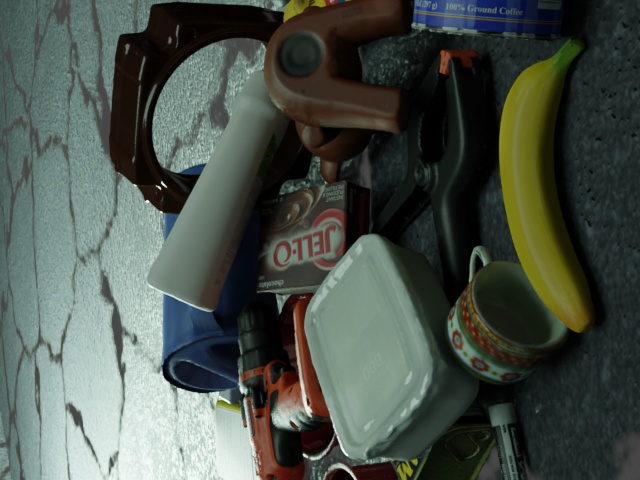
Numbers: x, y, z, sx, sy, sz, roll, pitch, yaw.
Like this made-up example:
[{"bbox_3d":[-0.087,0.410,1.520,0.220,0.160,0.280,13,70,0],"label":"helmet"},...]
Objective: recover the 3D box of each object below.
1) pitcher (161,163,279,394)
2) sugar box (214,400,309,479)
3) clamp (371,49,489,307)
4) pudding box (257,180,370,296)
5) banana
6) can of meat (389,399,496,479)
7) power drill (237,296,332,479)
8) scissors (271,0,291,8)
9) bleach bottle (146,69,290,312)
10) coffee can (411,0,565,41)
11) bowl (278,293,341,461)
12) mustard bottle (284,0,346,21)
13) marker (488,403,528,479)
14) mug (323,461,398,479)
[{"bbox_3d":[-0.114,0.032,1.168,0.149,0.144,0.243,-43,44,42],"label":"pitcher"},{"bbox_3d":[-0.068,0.235,1.210,0.176,0.048,0.093,-3,90,61],"label":"sugar box"},{"bbox_3d":[0.090,-0.052,0.860,0.165,0.036,0.210,-141,50,-58],"label":"clamp"},{"bbox_3d":[-0.006,0.001,0.959,0.114,0.039,0.090,-11,72,45],"label":"pudding box"},{"bbox_3d":[0.152,-0.036,0.729,0.070,0.037,0.198,172,96,-66],"label":"banana"},{"bbox_3d":[0.090,0.152,0.856,0.084,0.057,0.102,-115,34,-44],"label":"can of meat"},{"bbox_3d":[-0.024,0.117,0.965,0.188,0.057,0.184,129,134,-58],"label":"power drill"},{"bbox_3d":[-0.024,-0.261,1.017,0.096,0.016,0.202,-50,18,-1],"label":"scissors"},{"bbox_3d":[-0.081,-0.059,1.004,0.102,0.068,0.251,92,-158,-85],"label":"bleach bottle"},{"bbox_3d":[0.118,-0.208,0.711,0.103,0.102,0.140,-149,60,-61],"label":"coffee can"},{"bbox_3d":[0.009,0.127,1.024,0.162,0.055,0.162,178,90,-65],"label":"bowl"},{"bbox_3d":[0.032,-0.222,0.940,0.192,0.058,0.096,-10,62,63],"label":"mustard bottle"},{"bbox_3d":[0.145,0.181,0.783,0.020,0.020,0.121,142,122,-60],"label":"marker"},{"bbox_3d":[0.054,0.240,0.907,0.093,0.081,0.117,-131,45,-53],"label":"mug"}]
